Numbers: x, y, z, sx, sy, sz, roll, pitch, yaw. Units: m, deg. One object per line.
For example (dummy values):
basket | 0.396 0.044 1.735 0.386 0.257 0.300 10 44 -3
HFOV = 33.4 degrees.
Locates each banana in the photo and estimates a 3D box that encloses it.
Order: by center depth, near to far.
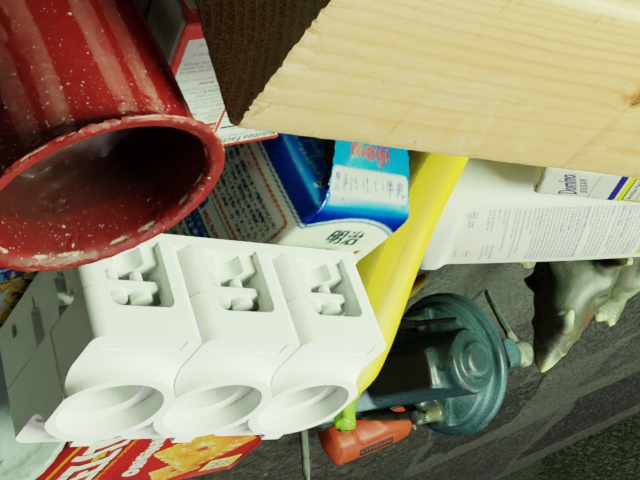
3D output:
banana | 0.044 0.004 0.576 0.037 0.070 0.198 13 104 -21

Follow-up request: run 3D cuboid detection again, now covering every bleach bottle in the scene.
bleach bottle | 0.184 -0.023 0.638 0.251 0.068 0.102 2 153 3

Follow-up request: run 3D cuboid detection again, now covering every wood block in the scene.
wood block | 0.065 -0.090 0.402 0.205 0.090 0.091 4 146 -34

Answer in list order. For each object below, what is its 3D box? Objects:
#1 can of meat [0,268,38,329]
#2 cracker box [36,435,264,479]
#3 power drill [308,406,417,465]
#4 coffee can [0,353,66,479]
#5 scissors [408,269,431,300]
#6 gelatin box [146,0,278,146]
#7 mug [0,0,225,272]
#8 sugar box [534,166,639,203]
can of meat | -0.122 -0.002 0.491 0.102 0.057 0.084 -17 156 -22
cracker box | -0.120 0.127 0.774 0.213 0.072 0.164 -5 150 -43
power drill | 0.050 0.174 1.103 0.184 0.057 0.188 -18 158 -19
coffee can | -0.191 0.098 0.556 0.102 0.103 0.140 -14 163 -29
scissors | 0.066 0.010 0.796 0.096 0.016 0.202 -17 157 -24
gelatin box | -0.041 -0.075 0.452 0.073 0.030 0.089 -14 154 -31
mug | -0.102 -0.040 0.387 0.117 0.081 0.093 -34 158 19
sugar box | 0.207 -0.065 0.573 0.176 0.093 0.048 6 162 6
